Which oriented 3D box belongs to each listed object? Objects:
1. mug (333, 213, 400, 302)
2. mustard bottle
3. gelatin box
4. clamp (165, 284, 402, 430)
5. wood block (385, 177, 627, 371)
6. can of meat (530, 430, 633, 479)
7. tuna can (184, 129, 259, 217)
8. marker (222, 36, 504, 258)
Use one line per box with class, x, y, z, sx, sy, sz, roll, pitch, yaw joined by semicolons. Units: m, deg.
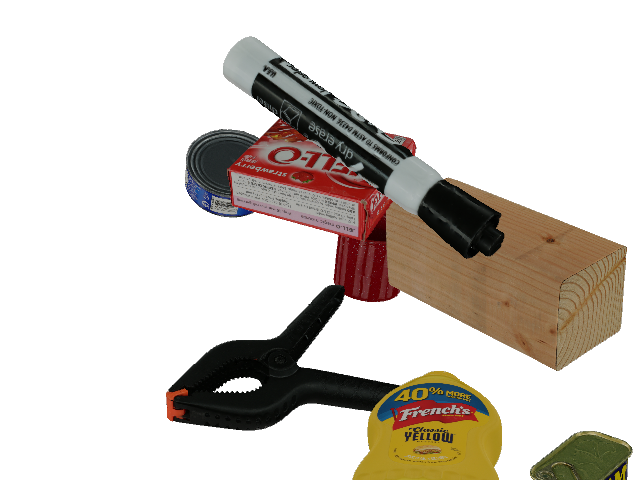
mug;0.071;0.020;1.255;0.117;0.081;0.093;3;24;-8
mustard bottle;0.080;0.144;0.755;0.096;0.058;0.191;-1;19;11
gelatin box;0.002;-0.040;0.625;0.089;0.030;0.073;15;39;22
clamp;-0.026;0.118;0.903;0.209;0.036;0.165;-19;42;-27
wood block;0.163;0.023;0.971;0.090;0.090;0.206;-24;34;-33
can of meat;0.230;0.230;0.942;0.058;0.084;0.101;14;26;41
tuna can;-0.086;-0.063;1.013;0.086;0.086;0.034;0;-38;-12
marker;0.014;-0.033;0.373;0.121;0.020;0.020;38;16;22
